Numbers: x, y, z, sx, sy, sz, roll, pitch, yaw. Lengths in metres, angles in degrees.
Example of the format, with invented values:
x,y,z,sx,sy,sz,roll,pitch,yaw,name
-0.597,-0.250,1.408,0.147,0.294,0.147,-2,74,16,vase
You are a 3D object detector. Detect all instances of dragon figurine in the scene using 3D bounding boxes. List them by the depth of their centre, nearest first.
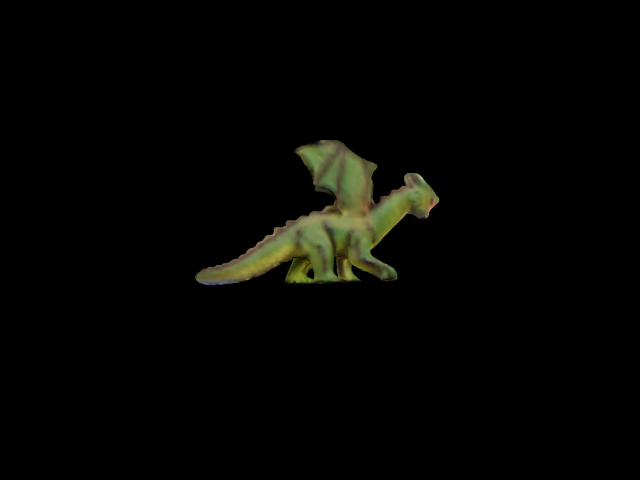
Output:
x,y,z,sx,sy,sz,roll,pitch,yaw,name
0.003,-0.043,0.850,0.410,0.243,0.122,0,-3,-7,dragon figurine
